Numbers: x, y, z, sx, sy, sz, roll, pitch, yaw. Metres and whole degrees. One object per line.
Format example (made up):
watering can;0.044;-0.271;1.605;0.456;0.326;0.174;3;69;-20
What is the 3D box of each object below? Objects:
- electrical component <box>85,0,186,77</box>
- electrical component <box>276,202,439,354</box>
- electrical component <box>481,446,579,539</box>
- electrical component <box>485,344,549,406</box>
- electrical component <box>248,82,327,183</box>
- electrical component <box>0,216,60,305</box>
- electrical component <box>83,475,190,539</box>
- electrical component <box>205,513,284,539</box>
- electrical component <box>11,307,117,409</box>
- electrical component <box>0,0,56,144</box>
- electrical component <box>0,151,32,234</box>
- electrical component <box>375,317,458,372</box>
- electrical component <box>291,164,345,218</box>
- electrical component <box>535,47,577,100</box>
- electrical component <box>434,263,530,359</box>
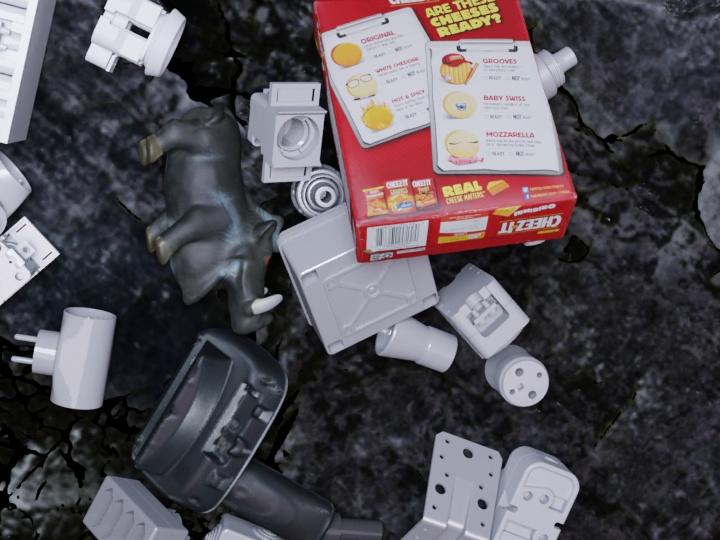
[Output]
electrical component;-0.176;-0.190;0.858;0.057;0.058;0.078;25;94;-8
electrical component;0.000;0.000;0.885;0.109;0.056;0.108;-26;137;-7
electrical component;0.149;0.211;0.964;0.054;0.059;0.095;23;95;-11
electrical component;0.138;0.093;0.947;0.045;0.055;0.045;-1;99;-8
electrical component;-0.061;-0.114;0.862;0.042;0.064;0.081;-5;116;-29
electrical component;-0.289;0.000;0.868;0.081;0.064;0.042;-41;103;-1
electrical component;-0.178;0.220;0.917;0.076;0.083;0.047;24;96;-49
electrical component;-0.098;0.272;0.944;0.100;0.048;0.099;24;94;-11
electrical component;-0.248;0.070;0.894;0.079;0.044;0.077;10;97;-9
electrical component;-0.280;-0.179;0.828;0.062;0.089;0.150;13;97;-10
electrical component;-0.302;-0.048;0.852;0.077;0.079;0.044;-38;129;-1
electrical component;0.052;0.064;0.938;0.065;0.044;0.044;21;95;-15
electrical component;-0.032;-0.063;0.895;0.048;0.062;0.048;-1;99;-8
electrical component;0.155;-0.166;0.915;0.062;0.043;0.043;-33;102;-3
electrical component;0.103;0.037;0.915;0.050;0.089;0.055;-42;102;0
